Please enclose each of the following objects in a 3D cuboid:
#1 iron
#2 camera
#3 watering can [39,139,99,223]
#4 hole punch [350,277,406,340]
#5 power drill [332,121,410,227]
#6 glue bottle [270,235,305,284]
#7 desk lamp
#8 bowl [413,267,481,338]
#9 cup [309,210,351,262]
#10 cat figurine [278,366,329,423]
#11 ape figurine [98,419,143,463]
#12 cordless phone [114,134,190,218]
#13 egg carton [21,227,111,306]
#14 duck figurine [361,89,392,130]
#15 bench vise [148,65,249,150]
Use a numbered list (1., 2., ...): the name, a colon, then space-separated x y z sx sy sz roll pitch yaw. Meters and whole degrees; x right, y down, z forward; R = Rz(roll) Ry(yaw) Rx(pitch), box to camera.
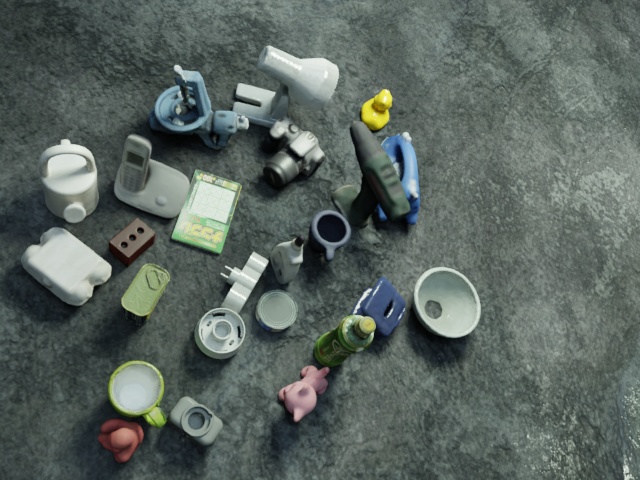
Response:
1. iron: 0.195 -0.173 1.389 0.119 0.141 0.258 6 65 -17
2. camera: -0.077 -0.199 1.325 0.143 0.100 0.137 42 60 2
3. watering can: -0.473 -0.116 1.090 0.101 0.193 0.173 -31 80 -28
4. hole punch: 0.137 0.150 1.254 0.101 0.091 0.109 36 60 -2
5. power drill: 0.105 -0.127 1.297 0.076 0.208 0.229 -28 79 -28
6. glue bottle: -0.061 0.030 1.188 0.037 0.173 0.078 -11 71 -23
7. desk lamp: -0.083 -0.350 1.325 0.203 0.213 0.118 11 64 -15
8. bowl: 0.278 0.151 1.314 0.168 0.074 0.167 8 65 -17
9. cup: 0.012 0.005 1.271 0.092 0.095 0.118 8 65 -16
10. cat figurine: -0.027 0.295 1.115 0.067 0.117 0.128 46 61 4
11. ape figurine: -0.344 0.345 0.992 0.076 0.092 0.078 -7 70 -22
12. cordless phone: -0.334 -0.131 1.153 0.148 0.185 0.094 19 62 -11
13. egg carton: -0.480 0.051 1.086 0.150 0.069 0.107 37 60 -1
14. duck figurine: 0.154 -0.343 1.481 0.077 0.086 0.104 25 61 -8
15. bench vise: -0.257 -0.296 1.234 0.208 0.219 0.121 -7 70 -22
